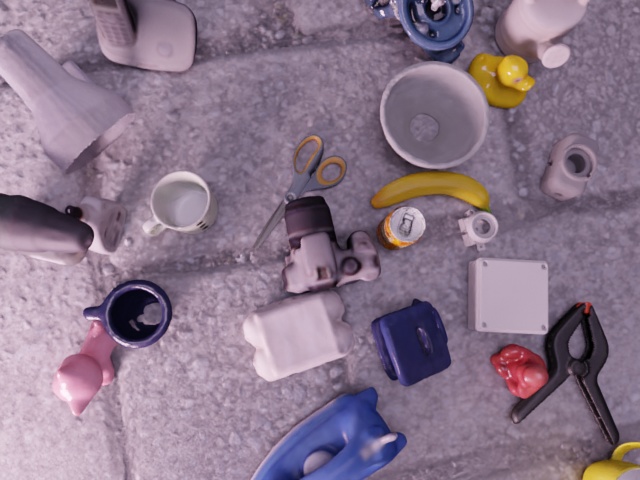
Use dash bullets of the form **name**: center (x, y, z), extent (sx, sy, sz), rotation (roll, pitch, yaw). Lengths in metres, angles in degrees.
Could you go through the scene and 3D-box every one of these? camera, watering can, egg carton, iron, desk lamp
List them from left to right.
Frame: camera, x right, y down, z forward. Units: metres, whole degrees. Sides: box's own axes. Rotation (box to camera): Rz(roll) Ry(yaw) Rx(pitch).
- **desk lamp**: center (-0.341, -0.179, 0.771), extent (0.118, 0.213, 0.203), rotation (-44, 88, -8)
- **egg carton**: center (-0.031, 0.134, 0.828), extent (0.150, 0.069, 0.107), rotation (-19, 85, -6)
- **iron**: center (-0.003, 0.314, 0.772), extent (0.258, 0.141, 0.118), rotation (-33, 86, -7)
- **camera**: center (0.008, 0.003, 0.831), extent (0.143, 0.100, 0.137), rotation (-11, 84, -5)
- **watering can**: center (0.346, -0.344, 0.853), extent (0.101, 0.194, 0.173), rotation (-19, 84, -6)

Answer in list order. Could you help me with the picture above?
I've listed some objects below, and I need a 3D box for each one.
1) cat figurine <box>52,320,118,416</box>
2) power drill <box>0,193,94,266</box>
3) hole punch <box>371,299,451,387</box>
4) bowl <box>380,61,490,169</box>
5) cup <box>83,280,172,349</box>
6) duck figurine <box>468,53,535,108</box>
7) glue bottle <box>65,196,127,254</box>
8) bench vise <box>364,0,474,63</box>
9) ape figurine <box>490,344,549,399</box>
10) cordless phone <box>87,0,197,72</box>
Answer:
- **cat figurine**: center (-0.316, 0.166, 0.778), extent (0.067, 0.117, 0.128), rotation (21, 82, -1)
- **power drill**: center (-0.381, -0.017, 0.750), extent (0.229, 0.208, 0.076), rotation (12, 82, -2)
- **hole punch**: center (0.136, 0.146, 0.828), extent (0.101, 0.091, 0.109), rotation (-19, 85, -6)
- **bowl**: center (0.170, -0.182, 0.880), extent (0.167, 0.074, 0.167), rotation (1, 83, -4)
- **cup**: center (-0.260, 0.104, 0.802), extent (0.118, 0.095, 0.092), rotation (0, 83, -4)
- **duck figurine**: center (0.287, -0.260, 0.893), extent (0.104, 0.086, 0.077), rotation (37, 82, 1)
- **glue bottle**: center (-0.307, -0.026, 0.775), extent (0.037, 0.173, 0.078), rotation (15, 82, -2)
- **bench vise**: center (0.140, -0.362, 0.827), extent (0.207, 0.219, 0.121), rotation (28, 82, 0)
- **ape figurine**: center (0.300, 0.193, 0.834), extent (0.076, 0.092, 0.078), rotation (4, 83, -3)
- **cordless phone**: center (-0.254, -0.319, 0.809), extent (0.147, 0.185, 0.094), rotation (5, 82, -3)
